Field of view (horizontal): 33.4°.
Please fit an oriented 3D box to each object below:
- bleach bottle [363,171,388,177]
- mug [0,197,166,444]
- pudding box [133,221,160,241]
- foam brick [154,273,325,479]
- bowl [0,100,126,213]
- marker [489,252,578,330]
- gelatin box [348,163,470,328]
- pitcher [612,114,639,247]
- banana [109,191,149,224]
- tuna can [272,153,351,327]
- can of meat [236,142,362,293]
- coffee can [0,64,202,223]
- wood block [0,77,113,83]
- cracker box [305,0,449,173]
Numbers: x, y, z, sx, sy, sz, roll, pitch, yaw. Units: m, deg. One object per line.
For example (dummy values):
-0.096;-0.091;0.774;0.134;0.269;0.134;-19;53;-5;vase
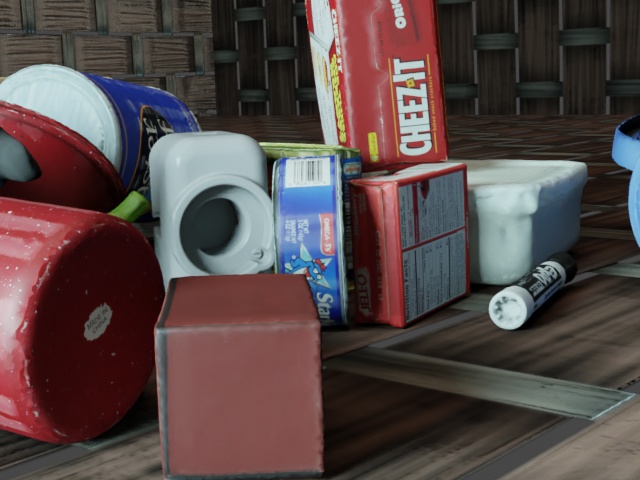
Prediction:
-0.004;-0.042;0.885;0.103;0.068;0.250;8;10;30;bleach bottle
-0.106;0.032;0.395;0.082;0.093;0.117;8;-23;27;mug
-0.159;-0.021;0.856;0.113;0.039;0.090;-2;8;12;pudding box
-0.027;0.044;0.363;0.051;0.053;0.078;-3;10;-4;foam brick
-0.194;-0.012;0.606;0.162;0.055;0.162;3;-33;2;bowl
0.115;0.024;0.561;0.020;0.020;0.121;2;10;25;marker
0.048;0.000;0.558;0.030;0.073;0.089;2;11;32;gelatin box
0.256;-0.042;0.616;0.149;0.145;0.242;-38;-11;35;pitcher
-0.148;0.022;0.509;0.037;0.070;0.197;36;24;2;banana
-0.003;0.001;0.528;0.034;0.086;0.086;-3;9;2;tuna can
-0.022;-0.015;0.634;0.102;0.084;0.057;6;10;38;can of meat
-0.152;-0.061;0.730;0.103;0.103;0.140;1;2;17;coffee can
-0.246;-0.077;0.830;0.090;0.091;0.205;-5;7;22;wood block
0.035;-0.137;0.755;0.072;0.164;0.214;-7;8;-4;cracker box
